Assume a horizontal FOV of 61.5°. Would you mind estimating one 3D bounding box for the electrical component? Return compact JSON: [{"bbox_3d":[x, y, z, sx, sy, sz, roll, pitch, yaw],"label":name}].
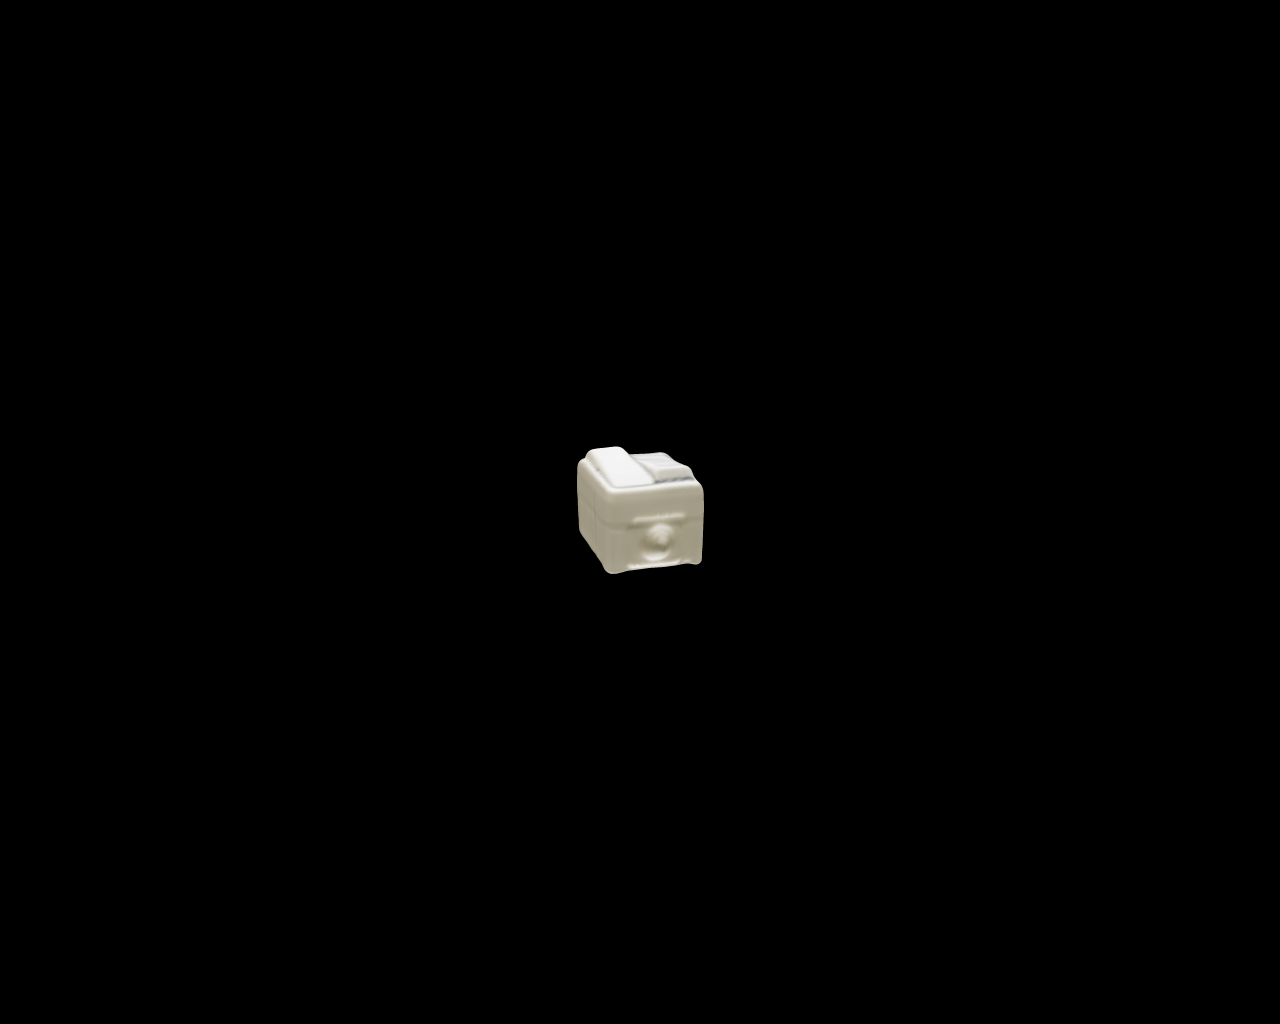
[{"bbox_3d":[0.001,-0.003,0.650,0.062,0.061,0.096,-5,19,-15],"label":"electrical component"}]
